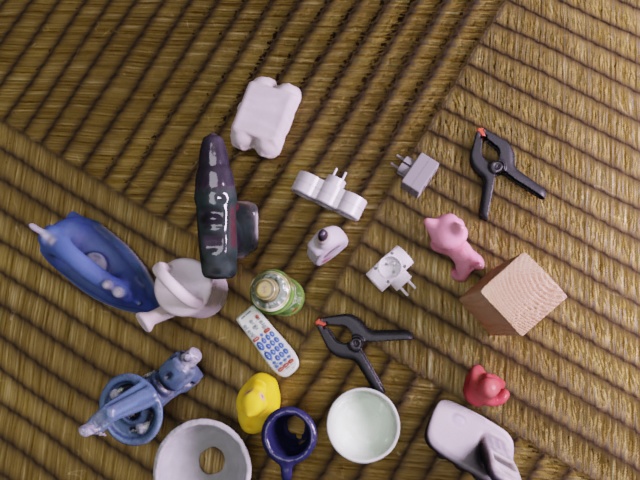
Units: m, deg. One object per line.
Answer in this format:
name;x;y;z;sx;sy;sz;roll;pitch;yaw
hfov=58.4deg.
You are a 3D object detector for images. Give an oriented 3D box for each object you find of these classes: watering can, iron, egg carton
watering can;-0.232;0.088;0.972;0.101;0.194;0.173;25;84;8
iron;-0.396;0.051;1.018;0.258;0.141;0.119;36;86;9
egg carton;-0.102;-0.230;1.074;0.107;0.069;0.150;19;83;7

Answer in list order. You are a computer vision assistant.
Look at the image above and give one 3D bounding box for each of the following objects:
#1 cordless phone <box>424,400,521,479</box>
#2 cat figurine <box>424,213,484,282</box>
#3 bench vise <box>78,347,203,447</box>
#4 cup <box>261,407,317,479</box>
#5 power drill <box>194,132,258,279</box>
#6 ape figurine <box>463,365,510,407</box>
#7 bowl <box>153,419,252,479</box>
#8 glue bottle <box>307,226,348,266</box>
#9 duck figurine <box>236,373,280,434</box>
cordless phone;0.242;0.328;0.901;0.147;0.185;0.094;25;84;8
cat figurine;0.234;0.005;0.986;0.067;0.118;0.127;-38;80;-2
bench vise;-0.298;0.248;0.940;0.121;0.220;0.207;30;85;9
cup;-0.047;0.338;0.969;0.091;0.095;0.118;2;81;5
power drill;-0.162;-0.044;0.980;0.075;0.208;0.230;-3;81;5
ape figurine;0.279;0.247;0.958;0.076;0.092;0.078;-27;80;0
bowl;-0.193;0.388;0.983;0.167;0.075;0.167;-1;81;5
glue bottle;0.009;0.003;0.977;0.078;0.173;0.037;-41;80;-2
duck figurine;-0.112;0.284;0.987;0.077;0.086;0.105;15;83;7
